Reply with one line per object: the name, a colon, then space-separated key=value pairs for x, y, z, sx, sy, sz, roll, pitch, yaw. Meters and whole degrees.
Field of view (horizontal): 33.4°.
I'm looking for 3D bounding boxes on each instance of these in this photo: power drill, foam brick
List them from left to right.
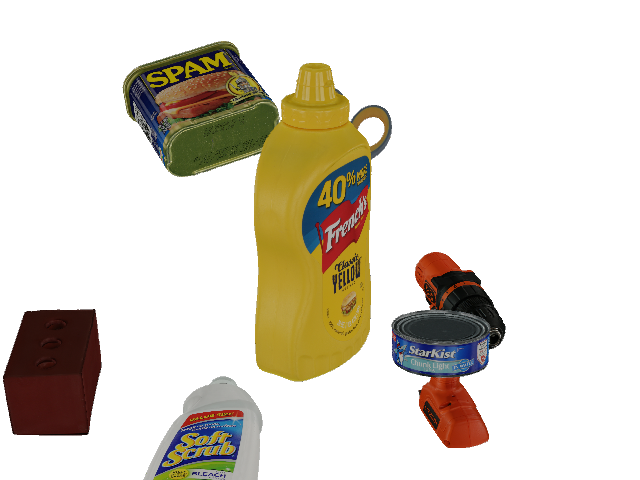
foam brick: x=-0.184 y=0.091 z=0.739 sx=0.053 sy=0.051 sz=0.078 roll=-1 pitch=31 yaw=-4
power drill: x=0.149 y=0.124 z=1.143 sx=0.057 sy=0.188 sz=0.184 roll=-5 pitch=23 yaw=-11

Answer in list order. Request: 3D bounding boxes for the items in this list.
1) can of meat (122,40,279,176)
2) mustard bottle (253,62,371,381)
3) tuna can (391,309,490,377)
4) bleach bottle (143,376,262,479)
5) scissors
can of meat: x=-0.093 y=-0.103 z=0.844 sx=0.102 sy=0.057 sz=0.084 roll=-21 pitch=51 yaw=-18
mustard bottle: x=-0.003 y=-0.015 z=0.666 sx=0.058 sy=0.192 sz=0.096 roll=15 pitch=28 yaw=32
tuna can: x=0.105 y=0.089 z=0.932 sx=0.086 sy=0.034 sz=0.086 roll=0 pitch=15 yaw=0
bleach bottle: x=-0.105 y=0.195 z=0.931 sx=0.102 sy=0.068 sz=0.251 roll=-1 pitch=23 yaw=1
scissors: x=0.024 y=-0.057 z=1.063 sx=0.096 sy=0.202 sz=0.016 roll=-1 pitch=-13 yaw=3
